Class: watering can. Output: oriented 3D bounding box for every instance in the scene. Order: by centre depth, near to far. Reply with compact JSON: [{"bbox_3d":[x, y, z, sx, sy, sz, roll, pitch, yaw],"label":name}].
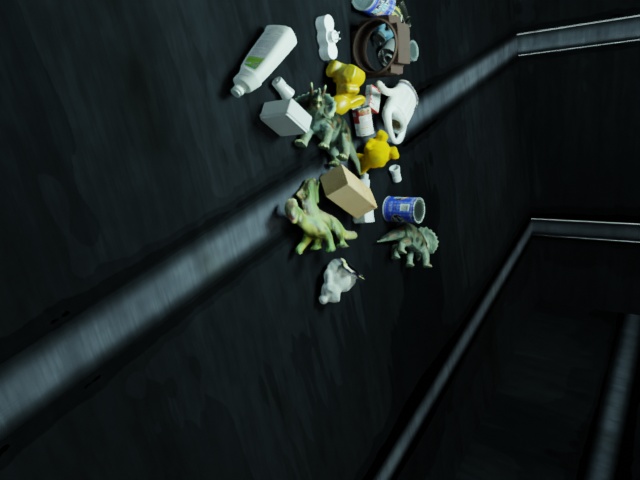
[{"bbox_3d":[0.295,-0.531,1.989,0.229,0.104,0.340,-64,149,-27],"label":"watering can"}]

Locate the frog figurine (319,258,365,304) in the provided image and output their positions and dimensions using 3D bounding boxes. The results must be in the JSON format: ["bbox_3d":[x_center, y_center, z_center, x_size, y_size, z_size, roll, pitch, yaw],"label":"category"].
[{"bbox_3d":[0.052,0.147,1.765,0.159,0.124,0.136,-46,150,7],"label":"frog figurine"}]

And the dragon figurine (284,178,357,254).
[{"bbox_3d":[0.005,-0.084,1.671,0.413,0.122,0.242,-19,100,-60],"label":"dragon figurine"}]
